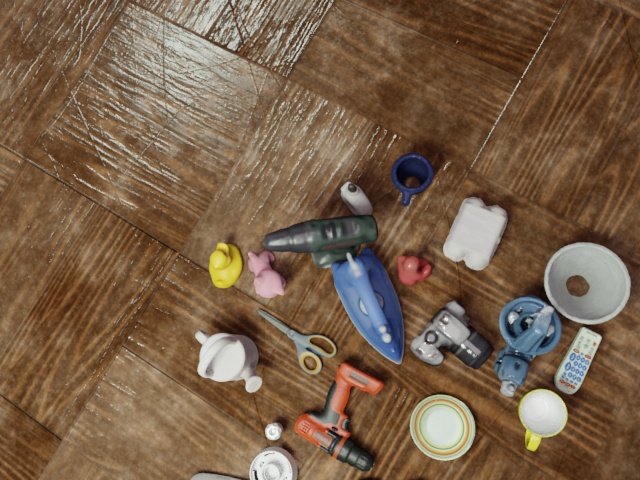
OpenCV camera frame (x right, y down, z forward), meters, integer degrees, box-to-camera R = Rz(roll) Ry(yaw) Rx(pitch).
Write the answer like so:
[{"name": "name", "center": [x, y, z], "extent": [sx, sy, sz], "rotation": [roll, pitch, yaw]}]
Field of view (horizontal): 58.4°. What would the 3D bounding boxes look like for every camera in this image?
[{"name": "camera", "center": [0.279, 0.215, 1.187], "extent": [0.136, 0.101, 0.143], "rotation": [41, 87, 14]}]

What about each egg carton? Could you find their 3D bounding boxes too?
[{"name": "egg carton", "center": [0.337, -0.014, 1.241], "extent": [0.107, 0.069, 0.150], "rotation": [22, 83, 12]}]

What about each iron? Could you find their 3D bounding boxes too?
[{"name": "iron", "center": [0.112, 0.141, 1.204], "extent": [0.118, 0.141, 0.258], "rotation": [-26, 76, 2]}]

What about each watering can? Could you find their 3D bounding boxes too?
[{"name": "watering can", "center": [-0.193, 0.248, 1.199], "extent": [0.172, 0.194, 0.101], "rotation": [15, 81, 11]}]

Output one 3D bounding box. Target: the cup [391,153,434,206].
[{"name": "cup", "center": [0.202, -0.123, 1.269], "extent": [0.091, 0.095, 0.118], "rotation": [11, 80, 10]}]

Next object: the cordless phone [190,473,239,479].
[{"name": "cordless phone", "center": [-0.222, 0.538, 1.149], "extent": [0.147, 0.185, 0.094], "rotation": [5, 79, 9]}]

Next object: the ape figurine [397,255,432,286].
[{"name": "ape figurine", "center": [0.198, 0.059, 1.234], "extent": [0.077, 0.092, 0.076], "rotation": [41, 87, 14]}]

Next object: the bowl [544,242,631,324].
[{"name": "bowl", "center": [0.544, 0.093, 1.187], "extent": [0.167, 0.075, 0.167], "rotation": [-2, 78, 8]}]

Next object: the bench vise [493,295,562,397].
[{"name": "bench vise", "center": [0.411, 0.202, 1.109], "extent": [0.121, 0.220, 0.207], "rotation": [2, 79, 9]}]

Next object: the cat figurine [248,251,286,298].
[{"name": "cat figurine", "center": [-0.122, 0.079, 1.262], "extent": [0.067, 0.118, 0.127], "rotation": [-30, 76, 1]}]

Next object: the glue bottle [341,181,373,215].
[{"name": "glue bottle", "center": [0.074, -0.095, 1.241], "extent": [0.078, 0.173, 0.037], "rotation": [43, 87, 14]}]

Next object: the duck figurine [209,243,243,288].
[{"name": "duck figurine", "center": [-0.222, 0.055, 1.298], "extent": [0.077, 0.086, 0.104], "rotation": [6, 80, 10]}]

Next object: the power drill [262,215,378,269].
[{"name": "power drill", "center": [0.011, 0.004, 1.212], "extent": [0.229, 0.208, 0.075], "rotation": [-12, 77, 6]}]
